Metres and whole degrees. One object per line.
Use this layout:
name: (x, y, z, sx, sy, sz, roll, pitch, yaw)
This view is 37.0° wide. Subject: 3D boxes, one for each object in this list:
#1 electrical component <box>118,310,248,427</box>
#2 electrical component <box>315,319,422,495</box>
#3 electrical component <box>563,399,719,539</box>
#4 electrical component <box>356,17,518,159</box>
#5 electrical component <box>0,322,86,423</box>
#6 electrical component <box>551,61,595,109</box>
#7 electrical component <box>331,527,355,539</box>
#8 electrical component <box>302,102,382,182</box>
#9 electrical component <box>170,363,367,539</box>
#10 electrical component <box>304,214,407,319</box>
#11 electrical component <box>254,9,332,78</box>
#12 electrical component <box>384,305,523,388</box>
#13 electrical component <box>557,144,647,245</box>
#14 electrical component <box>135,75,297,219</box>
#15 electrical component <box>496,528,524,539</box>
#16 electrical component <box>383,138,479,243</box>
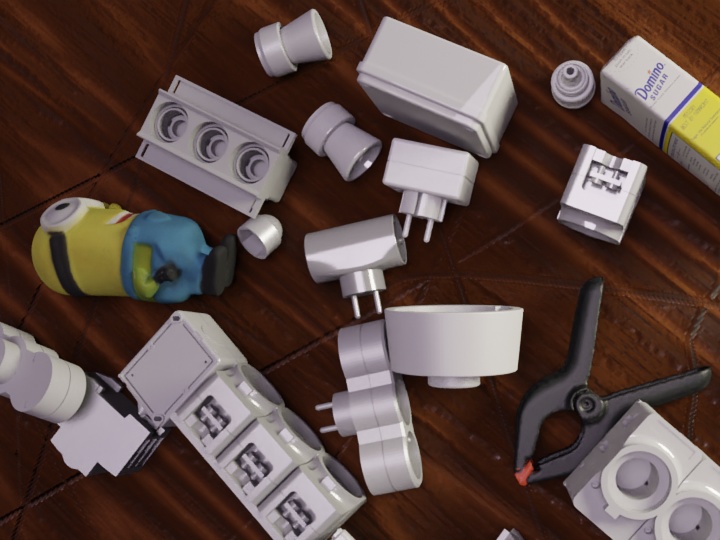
electrical component: (-0.152, 0.089, 0.916, 0.096, 0.061, 0.061, -47, 70, 11)
electrical component: (0.000, 0.115, 0.879, 0.074, 0.052, 0.138, -13, 82, 13)
electrical component: (0.239, 0.181, 0.793, 0.150, 0.062, 0.089, 41, 95, 1)
electrical component: (0.064, -0.143, 0.858, 0.109, 0.109, 0.056, 25, 89, 15)
electrical component: (-0.300, 0.081, 0.917, 0.138, 0.074, 0.052, 22, 82, 43)
electrical component: (0.169, -0.150, 0.856, 0.035, 0.061, 0.035, -1, 85, 14)
electrical component: (-0.015, 0.239, 0.815, 0.061, 0.096, 0.062, 44, 79, 8)
electrical component: (-0.016, -0.109, 0.907, 0.055, 0.045, 0.045, 43, 96, 14)
electrical component: (-0.069, 0.151, 0.874, 0.062, 0.089, 0.150, -45, 77, 7)
electrical component: (0.000, 0.000, 0.894, 0.077, 0.043, 0.079, -13, 83, 12)
electrical component: (-0.057, -0.194, 0.924, 0.055, 0.045, 0.045, -17, 81, 12)
electrical component: (0.073, 0.060, 0.840, 0.108, 0.108, 0.060, 0, 91, 14)
electrical component: (0.186, -0.055, 0.829, 0.050, 0.089, 0.055, 22, 91, 15)
electrical component: (-0.119, -0.104, 0.922, 0.121, 0.063, 0.078, 27, 92, 15)
electrical component: (0.130, 0.239, 0.826, 0.064, 0.081, 0.042, 33, 95, -14)
electrical component: (0.054, -0.062, 0.884, 0.066, 0.047, 0.076, 13, 90, 16)
